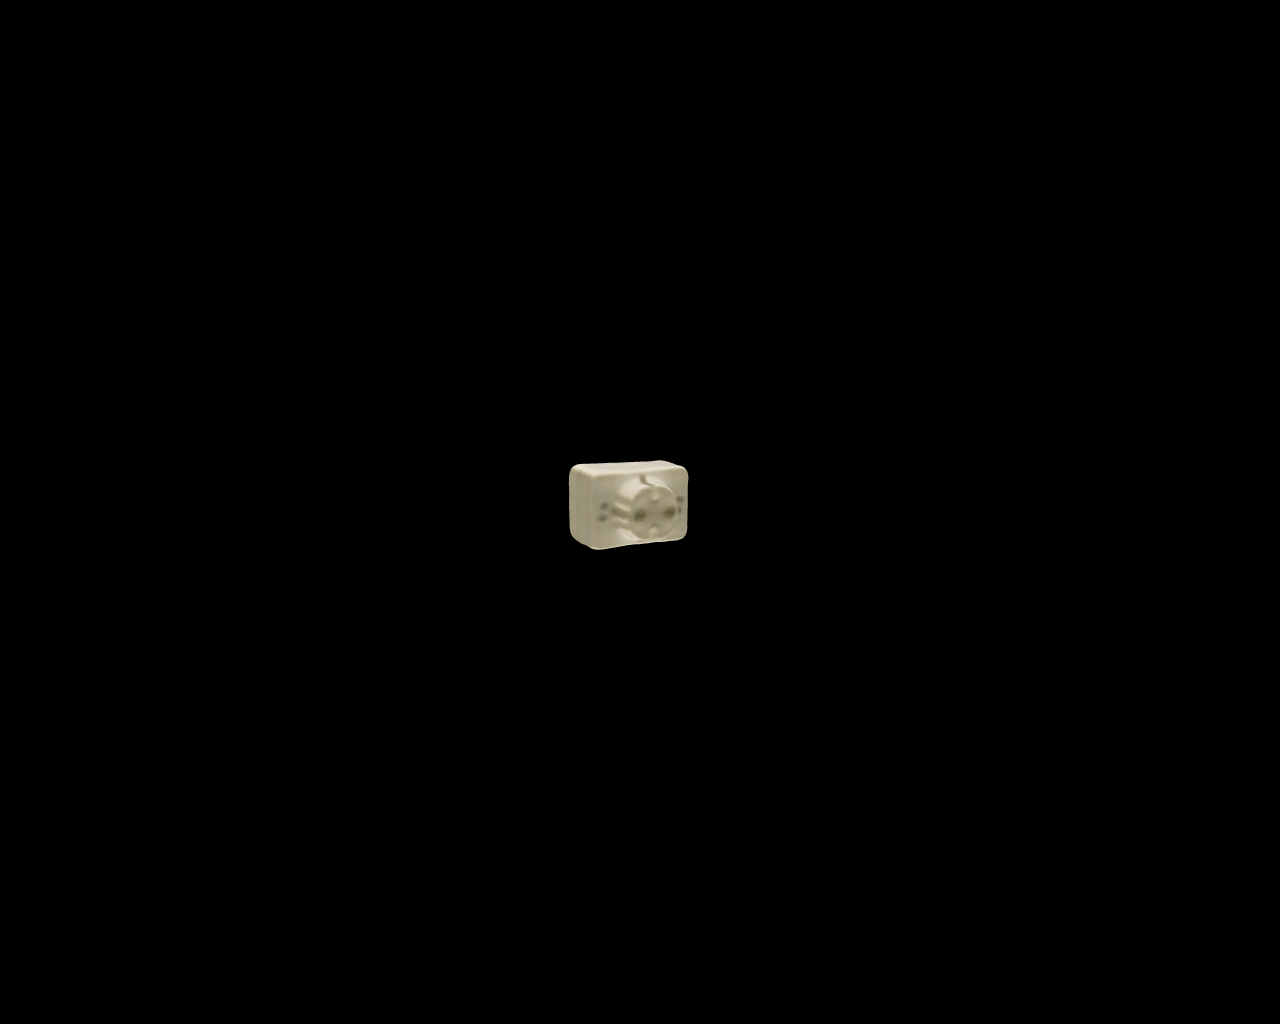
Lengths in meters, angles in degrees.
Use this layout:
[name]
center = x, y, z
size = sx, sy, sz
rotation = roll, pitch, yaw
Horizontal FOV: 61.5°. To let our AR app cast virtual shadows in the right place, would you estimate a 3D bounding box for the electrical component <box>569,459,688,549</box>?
[electrical component]
center = 0.001, -0.003, 0.650
size = 0.066, 0.047, 0.077
rotation = -5, 12, -24
